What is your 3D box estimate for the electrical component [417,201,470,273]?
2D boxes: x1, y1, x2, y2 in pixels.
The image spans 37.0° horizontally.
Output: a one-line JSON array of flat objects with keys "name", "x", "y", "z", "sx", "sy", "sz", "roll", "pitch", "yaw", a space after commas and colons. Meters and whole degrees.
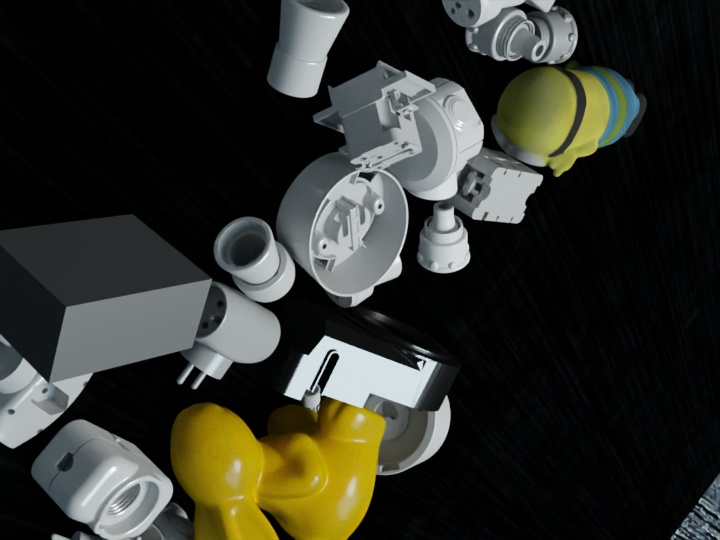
[{"name": "electrical component", "x": 0.075, "y": -0.032, "z": 0.961, "sx": 0.048, "sy": 0.048, "sz": 0.062, "roll": -32, "pitch": 136, "yaw": -32}]

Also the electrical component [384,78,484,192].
[{"name": "electrical component", "x": 0.050, "y": -0.104, "z": 0.822, "sx": 0.051, "sy": 0.080, "sz": 0.080, "roll": -32, "pitch": 143, "yaw": -42}]

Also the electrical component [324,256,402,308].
[{"name": "electrical component", "x": 0.000, "y": 0.000, "z": 0.888, "sx": 0.055, "sy": 0.045, "sz": 0.045, "roll": -34, "pitch": 144, "yaw": -29}]

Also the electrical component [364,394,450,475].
[{"name": "electrical component", "x": 0.033, "y": 0.135, "z": 1.010, "sx": 0.108, "sy": 0.108, "sz": 0.060, "roll": -60, "pitch": 155, "yaw": 9}]

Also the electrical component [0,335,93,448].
[{"name": "electrical component", "x": -0.212, "y": 0.060, "z": 0.662, "sx": 0.077, "sy": 0.043, "sz": 0.079, "roll": -47, "pitch": 148, "yaw": -11}]

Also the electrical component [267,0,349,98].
[{"name": "electrical component", "x": -0.037, "y": -0.146, "z": 0.700, "sx": 0.044, "sy": 0.044, "sz": 0.065, "roll": -19, "pitch": 139, "yaw": -44}]

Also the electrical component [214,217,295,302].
[{"name": "electrical component", "x": -0.075, "y": -0.006, "z": 0.780, "sx": 0.045, "sy": 0.045, "sz": 0.055, "roll": -48, "pitch": 149, "yaw": -10}]

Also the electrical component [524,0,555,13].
[{"name": "electrical component", "x": 0.159, "y": -0.243, "z": 0.835, "sx": 0.047, "sy": 0.076, "sz": 0.083, "roll": 13, "pitch": 109, "yaw": -57}]

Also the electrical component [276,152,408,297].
[{"name": "electrical component", "x": -0.013, "y": -0.037, "z": 0.815, "sx": 0.099, "sy": 0.064, "sz": 0.099, "roll": -34, "pitch": 144, "yaw": -30}]

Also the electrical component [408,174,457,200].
[{"name": "electrical component", "x": 0.062, "y": -0.096, "z": 0.883, "sx": 0.044, "sy": 0.044, "sz": 0.065, "roll": -26, "pitch": 134, "yaw": -39}]

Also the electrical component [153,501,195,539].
[{"name": "electrical component", "x": -0.167, "y": 0.236, "z": 0.888, "sx": 0.080, "sy": 0.051, "sz": 0.080, "roll": -34, "pitch": 144, "yaw": -30}]

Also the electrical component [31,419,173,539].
[{"name": "electrical component", "x": -0.182, "y": 0.155, "z": 0.779, "sx": 0.053, "sy": 0.059, "sz": 0.095, "roll": -51, "pitch": 149, "yaw": -6}]

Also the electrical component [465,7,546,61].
[{"name": "electrical component", "x": 0.118, "y": -0.185, "z": 0.849, "sx": 0.048, "sy": 0.062, "sz": 0.048, "roll": -34, "pitch": 143, "yaw": -30}]

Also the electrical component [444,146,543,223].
[{"name": "electrical component", "x": 0.110, "y": -0.078, "z": 0.950, "sx": 0.089, "sy": 0.056, "sz": 0.050, "roll": 1, "pitch": 119, "yaw": -54}]

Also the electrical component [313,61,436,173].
[{"name": "electrical component", "x": 0.013, "y": -0.107, "z": 0.770, "sx": 0.081, "sy": 0.063, "sz": 0.042, "roll": -22, "pitch": 163, "yaw": 30}]

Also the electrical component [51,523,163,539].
[{"name": "electrical component", "x": -0.204, "y": 0.224, "z": 0.823, "sx": 0.079, "sy": 0.043, "sz": 0.077, "roll": 27, "pitch": 100, "yaw": -23}]

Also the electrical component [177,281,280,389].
[{"name": "electrical component", "x": -0.107, "y": 0.054, "z": 0.797, "sx": 0.079, "sy": 0.043, "sz": 0.077, "roll": -55, "pitch": 149, "yaw": 1}]

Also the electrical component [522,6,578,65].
[{"name": "electrical component", "x": 0.147, "y": -0.194, "z": 0.899, "sx": 0.062, "sy": 0.048, "sz": 0.048, "roll": -15, "pitch": 132, "yaw": -37}]

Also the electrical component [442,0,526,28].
[{"name": "electrical component", "x": 0.095, "y": -0.212, "z": 0.809, "sx": 0.055, "sy": 0.045, "sz": 0.045, "roll": -33, "pitch": 143, "yaw": -30}]
